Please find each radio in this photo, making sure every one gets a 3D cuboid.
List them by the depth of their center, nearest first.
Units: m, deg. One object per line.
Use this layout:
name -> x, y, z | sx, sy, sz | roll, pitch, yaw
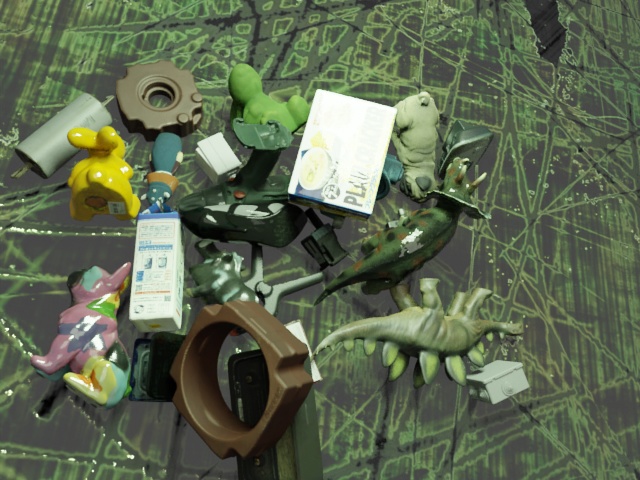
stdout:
radio -> -0.076, 0.289, 0.881 | 0.073, 0.131, 0.229 | 12, 69, -58

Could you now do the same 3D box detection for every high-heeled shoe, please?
high-heeled shoe -> -0.139, -0.036, 1.026 | 0.145, 0.248, 0.086 | 11, 100, 29

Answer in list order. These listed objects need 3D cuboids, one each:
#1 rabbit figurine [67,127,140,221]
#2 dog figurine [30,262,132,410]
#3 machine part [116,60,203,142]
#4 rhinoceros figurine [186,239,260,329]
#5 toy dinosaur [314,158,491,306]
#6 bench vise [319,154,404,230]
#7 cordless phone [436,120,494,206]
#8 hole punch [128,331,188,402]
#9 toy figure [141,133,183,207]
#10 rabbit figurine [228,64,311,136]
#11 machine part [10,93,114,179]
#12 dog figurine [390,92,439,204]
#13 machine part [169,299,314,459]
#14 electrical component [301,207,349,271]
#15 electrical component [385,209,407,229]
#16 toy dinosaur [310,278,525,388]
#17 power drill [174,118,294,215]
rabbit figurine -> -0.404, -0.138, 0.983 | 0.122, 0.162, 0.173 | -4, 52, -3
dog figurine -> -0.361, 0.146, 0.896 | 0.191, 0.108, 0.219 | 30, 63, -1
machine part -> -0.327, -0.285, 1.095 | 0.179, 0.056, 0.179 | 4, 68, -11
rhinoceros figurine -> -0.178, 0.072, 0.963 | 0.112, 0.073, 0.190 | -43, 55, 1
toy dinosaur -> 0.173, 0.003, 1.017 | 0.405, 0.192, 0.131 | -39, 86, -22
bench vise -> 0.049, -0.129, 1.097 | 0.224, 0.128, 0.240 | 25, 59, -5
cordless phone -> 0.290, -0.149, 1.149 | 0.089, 0.146, 0.184 | 25, 64, 6
hole punch -> -0.258, 0.219, 0.913 | 0.115, 0.092, 0.142 | 21, 58, -43
toy figure -> -0.302, -0.131, 1.042 | 0.057, 0.064, 0.154 | 23, 65, -47
rabbit figurine -> -0.120, -0.273, 1.088 | 0.121, 0.159, 0.170 | -39, 98, -26
machine part -> -0.479, -0.196, 1.011 | 0.079, 0.079, 0.243 | 39, 65, 2
dog figurine -> 0.216, -0.192, 1.139 | 0.121, 0.172, 0.190 | -14, 66, -7
machine part -> -0.122, 0.209, 0.826 | 0.201, 0.087, 0.201 | 36, 103, 29
electrical component -> -0.002, -0.003, 1.050 | 0.048, 0.075, 0.119 | -36, 95, -24
electrical component -> 0.170, -0.020, 1.138 | 0.063, 0.021, 0.094 | -8, 73, -16
toy dinosaur -> 0.196, 0.174, 1.010 | 0.471, 0.105, 0.198 | 7, 69, -20
power drill -> -0.145, -0.122, 0.999 | 0.232, 0.207, 0.086 | -5, 48, -28
